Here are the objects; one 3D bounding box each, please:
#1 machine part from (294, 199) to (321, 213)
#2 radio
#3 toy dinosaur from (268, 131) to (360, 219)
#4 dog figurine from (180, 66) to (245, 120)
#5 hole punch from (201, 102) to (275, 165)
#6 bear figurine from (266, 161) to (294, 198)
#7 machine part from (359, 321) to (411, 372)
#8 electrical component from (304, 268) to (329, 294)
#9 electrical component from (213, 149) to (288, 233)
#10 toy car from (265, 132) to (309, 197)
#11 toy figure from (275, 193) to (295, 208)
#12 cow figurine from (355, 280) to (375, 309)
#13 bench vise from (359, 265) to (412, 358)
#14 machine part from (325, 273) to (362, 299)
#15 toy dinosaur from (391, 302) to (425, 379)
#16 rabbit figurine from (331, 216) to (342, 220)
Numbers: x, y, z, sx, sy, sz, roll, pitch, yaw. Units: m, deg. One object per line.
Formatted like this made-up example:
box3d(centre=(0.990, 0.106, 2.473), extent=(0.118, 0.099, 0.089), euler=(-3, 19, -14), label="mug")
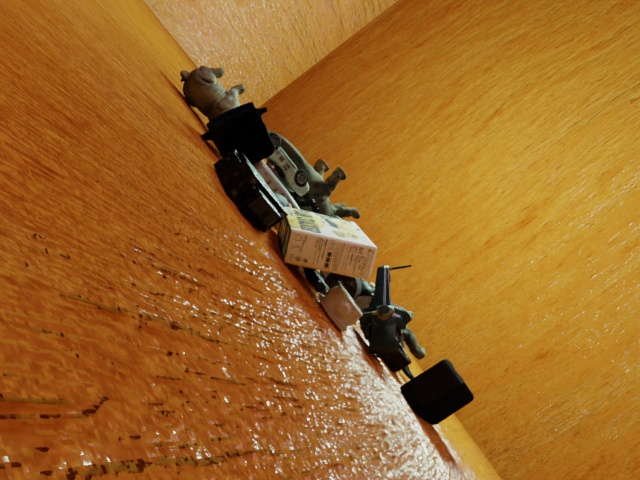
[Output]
box3d(centre=(-0.030, -0.052, 1.399), extent=(0.039, 0.084, 0.138), euler=(-74, 151, -42), label="machine part")
box3d(centre=(0.285, 0.365, 1.280), extent=(0.073, 0.131, 0.229), euler=(57, 5, 32), label="radio")
box3d(centre=(-0.023, -0.129, 1.469), extent=(0.105, 0.198, 0.470), euler=(14, -40, 52), label="toy dinosaur")
box3d(centre=(-0.250, -0.303, 1.249), extent=(0.172, 0.121, 0.191), euler=(15, 41, -24), label="dog figurine")
box3d(centre=(-0.168, -0.219, 1.108), extent=(0.092, 0.142, 0.115), euler=(-121, -172, -51), label="hole punch")
box3d(centre=(-0.104, -0.137, 1.553), extent=(0.195, 0.132, 0.120), euler=(14, 45, -49), label="bear figurine")
box3d(centre=(0.170, 0.266, 1.407), extent=(0.179, 0.056, 0.179), euler=(53, 4, -5), label="machine part")
box3d(centre=(-0.010, 0.077, 1.085), extent=(0.094, 0.021, 0.063), euler=(53, 3, -18), label="electrical component")
box3d(centre=(-0.115, -0.079, 0.916), extent=(0.114, 0.058, 0.134), euler=(48, 5, -43), label="electrical component")
box3d(centre=(-0.095, -0.183, 1.249), extent=(0.201, 0.056, 0.074), euler=(50, -12, -32), label="toy car")
box3d(centre=(-0.087, -0.063, 1.170), extent=(0.064, 0.058, 0.154), euler=(30, -2, 19), label="toy figure")
box3d(centre=(0.095, 0.128, 1.422), extent=(0.068, 0.098, 0.167), euler=(50, 7, -23), label="cow figurine")
box3d(centre=(0.141, 0.153, 1.212), extent=(0.223, 0.129, 0.240), euler=(62, 29, -53), label="bench vise")
box3d(centre=(0.055, 0.106, 1.239), extent=(0.079, 0.079, 0.243), euler=(54, 3, 9), label="machine part")
box3d(centre=(0.210, 0.260, 1.633), extent=(0.192, 0.131, 0.405), euler=(39, 12, -21), label="toy dinosaur")
box3d(centre=(-0.003, -0.004, 1.332), extent=(0.170, 0.121, 0.159), euler=(35, -10, 42), label="rabbit figurine")
